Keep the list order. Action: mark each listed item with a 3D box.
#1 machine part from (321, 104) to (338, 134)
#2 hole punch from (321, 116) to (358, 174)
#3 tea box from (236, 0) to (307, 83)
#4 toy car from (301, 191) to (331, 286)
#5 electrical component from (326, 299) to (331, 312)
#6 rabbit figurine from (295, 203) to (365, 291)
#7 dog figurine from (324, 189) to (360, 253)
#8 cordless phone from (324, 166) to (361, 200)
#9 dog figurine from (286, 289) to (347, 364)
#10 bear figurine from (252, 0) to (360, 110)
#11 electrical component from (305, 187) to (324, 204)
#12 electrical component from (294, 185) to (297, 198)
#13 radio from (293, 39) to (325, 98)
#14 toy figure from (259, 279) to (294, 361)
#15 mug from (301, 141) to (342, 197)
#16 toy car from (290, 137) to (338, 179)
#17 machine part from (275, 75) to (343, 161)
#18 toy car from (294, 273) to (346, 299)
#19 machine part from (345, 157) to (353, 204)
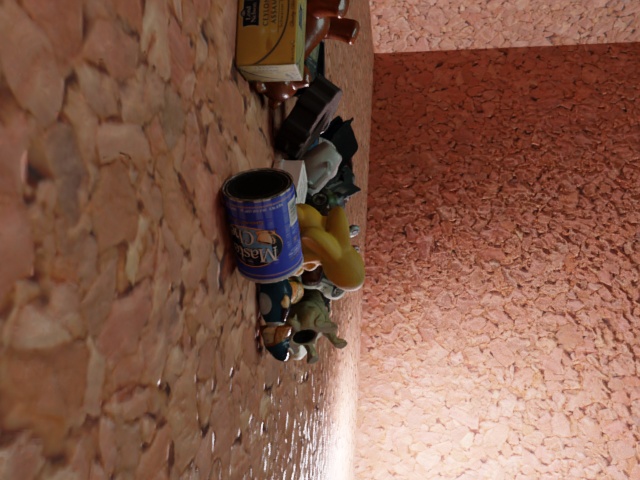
[{"bbox_3d":[-0.003,-0.317,1.322,0.243,0.079,0.079,-74,162,-61],"label":"machine part"},{"bbox_3d":[0.025,-0.249,1.372,0.142,0.092,0.115,-47,147,-14],"label":"hole punch"},{"bbox_3d":[-0.074,-0.339,0.839,0.068,0.098,0.169,33,57,-79],"label":"tea box"},{"bbox_3d":[-0.002,-0.003,1.077,0.089,0.053,0.202,72,26,-59],"label":"toy car"},{"bbox_3d":[-0.007,0.184,1.328,0.078,0.045,0.102,-159,-99,-73],"label":"electrical component"},{"bbox_3d":[0.011,0.010,0.908,0.122,0.173,0.162,-36,154,-26],"label":"rabbit figurine"},{"bbox_3d":[-0.004,-0.039,1.299,0.219,0.191,0.108,53,-15,41],"label":"dog figurine"},{"bbox_3d":[0.013,-0.180,1.442,0.146,0.089,0.184,-29,94,-34],"label":"cordless phone"},{"bbox_3d":[-0.034,0.152,1.191,0.172,0.121,0.191,63,5,-48],"label":"dog figurine"},{"bbox_3d":[-0.029,-0.318,0.920,0.120,0.132,0.195,42,65,-68],"label":"bear figurine"},{"bbox_3d":[-0.034,-0.073,1.176,0.119,0.075,0.047,-69,159,-56],"label":"electrical component"},{"bbox_3d":[-0.073,-0.081,0.963,0.021,0.063,0.094,78,15,-51],"label":"electrical component"},{"bbox_3d":[-0.039,-0.366,1.107,0.229,0.073,0.131,-44,133,-75],"label":"radio"},{"bbox_3d":[-0.080,0.139,0.956,0.064,0.058,0.154,164,-75,-76],"label":"toy figure"},{"bbox_3d":[-0.005,-0.152,1.128,0.080,0.107,0.110,41,5,-23],"label":"mug"},{"bbox_3d":[-0.008,-0.186,1.231,0.161,0.103,0.109,78,15,-59],"label":"toy car"},{"bbox_3d":[-0.019,-0.239,1.062,0.179,0.056,0.179,-56,179,-1],"label":"machine part"},{"bbox_3d":[-0.010,0.079,1.177,0.201,0.056,0.074,28,23,-50],"label":"toy car"},{"bbox_3d":[0.048,-0.209,1.603,0.201,0.087,0.201,-51,139,-74],"label":"machine part"}]
